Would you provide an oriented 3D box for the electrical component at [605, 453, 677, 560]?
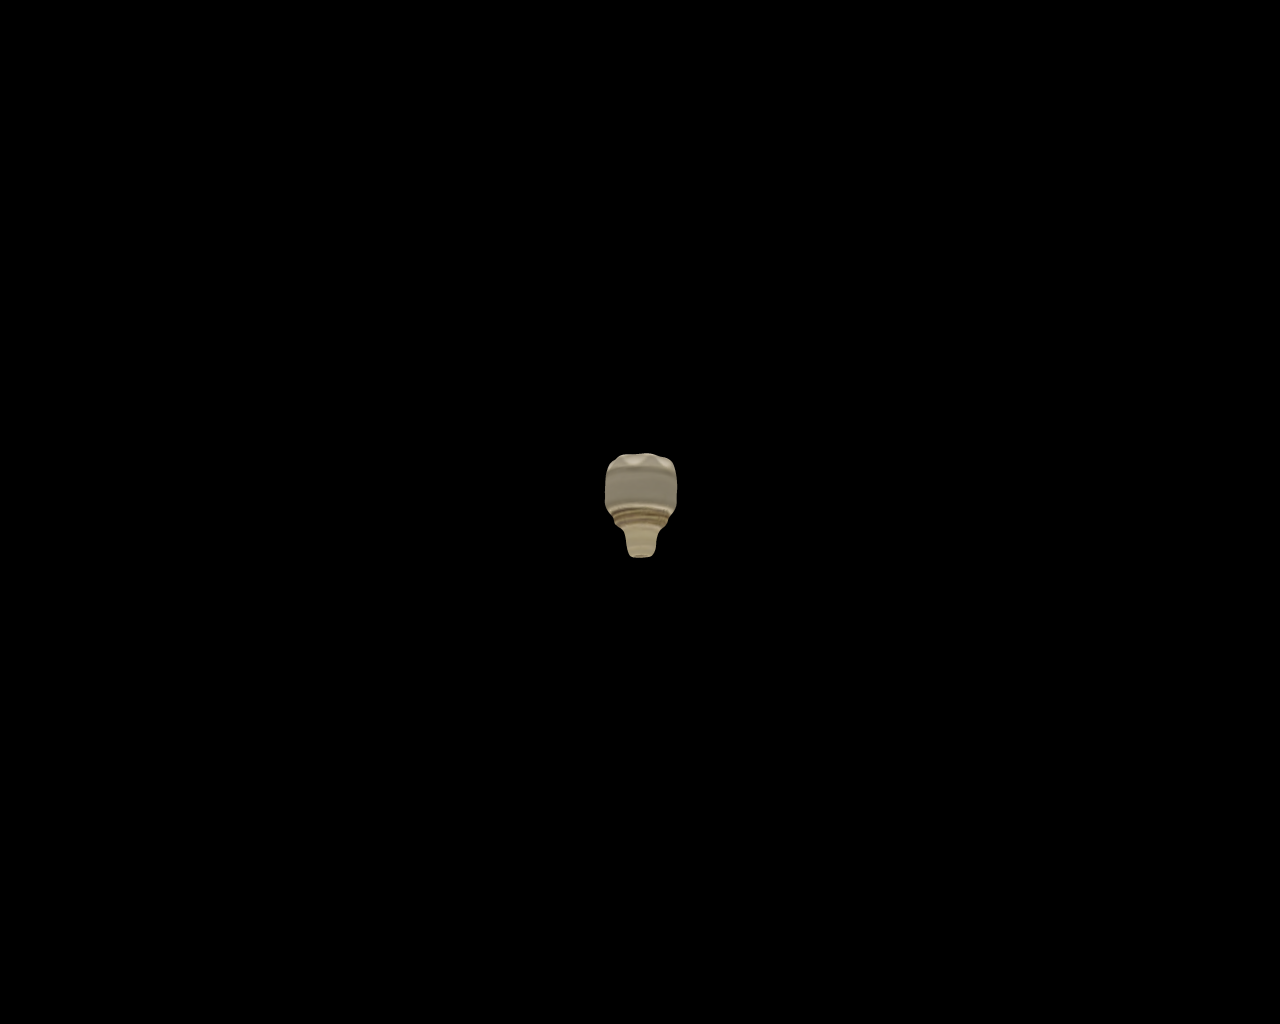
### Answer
[{"bbox_3d":[0.001,-0.003,0.650,0.043,0.062,0.043,0,-12,0],"label":"electrical component"}]
